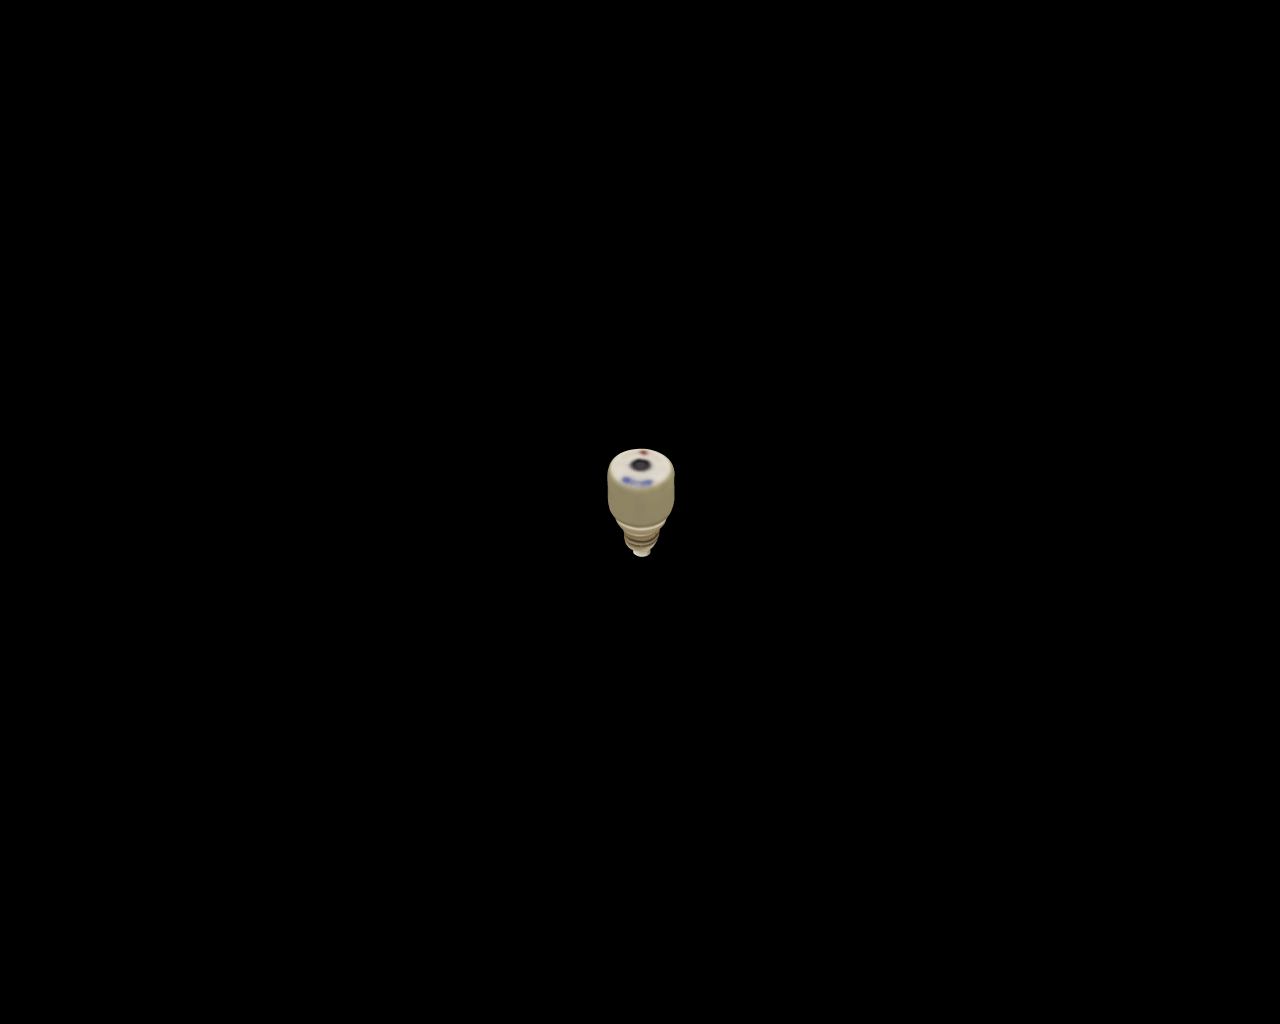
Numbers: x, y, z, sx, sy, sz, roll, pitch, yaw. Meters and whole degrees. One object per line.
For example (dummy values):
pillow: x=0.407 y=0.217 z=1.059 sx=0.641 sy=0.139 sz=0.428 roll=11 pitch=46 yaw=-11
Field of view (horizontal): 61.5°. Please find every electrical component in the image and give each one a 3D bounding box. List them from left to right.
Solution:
electrical component: x=0.001 y=-0.003 z=0.650 sx=0.040 sy=0.078 sz=0.040 roll=0 pitch=42 yaw=0
